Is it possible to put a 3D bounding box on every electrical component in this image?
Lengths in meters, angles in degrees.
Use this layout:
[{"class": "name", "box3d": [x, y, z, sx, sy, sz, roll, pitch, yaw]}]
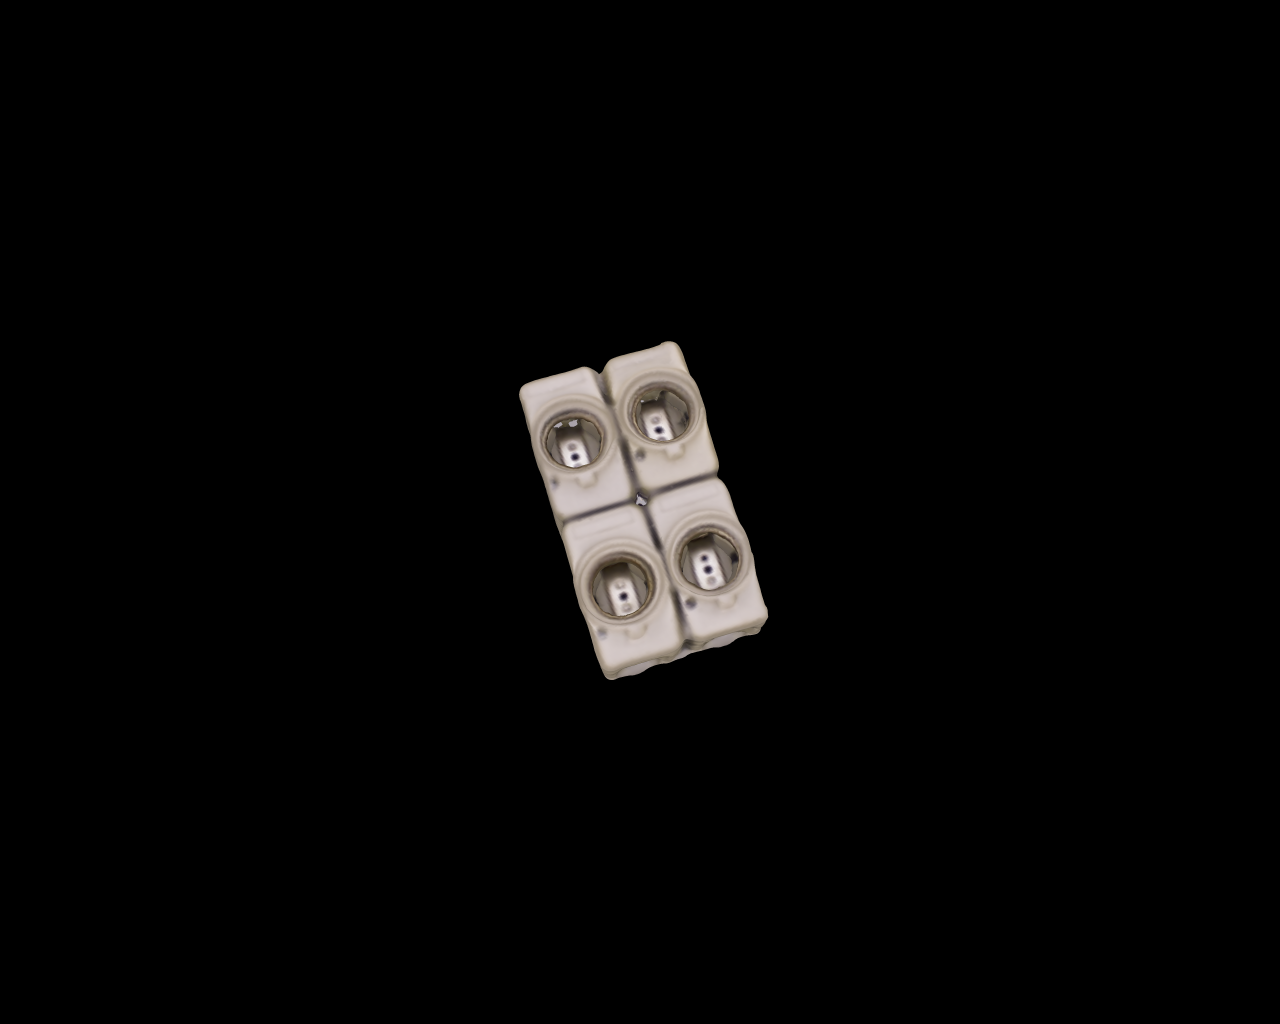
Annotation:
[{"class": "electrical component", "box3d": [0.001, -0.003, 0.650, 0.105, 0.186, 0.060, -17, -15, -5]}]
